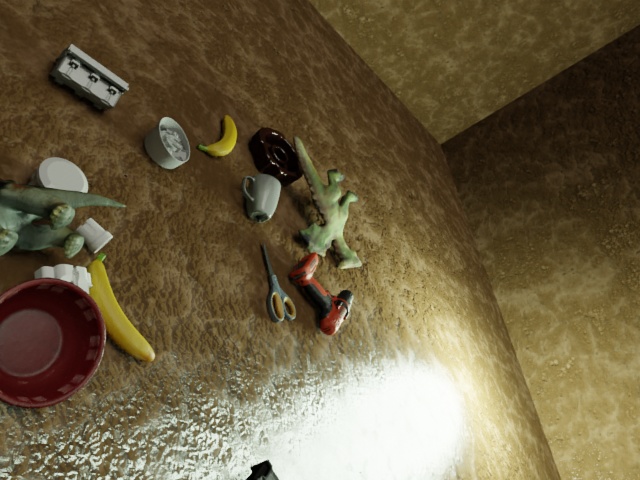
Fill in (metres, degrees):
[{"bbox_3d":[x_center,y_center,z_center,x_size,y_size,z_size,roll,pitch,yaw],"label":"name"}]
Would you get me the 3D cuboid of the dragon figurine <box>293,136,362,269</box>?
[{"bbox_3d":[0.004,-0.073,1.453,0.404,0.121,0.249,50,38,-30],"label":"dragon figurine"}]
